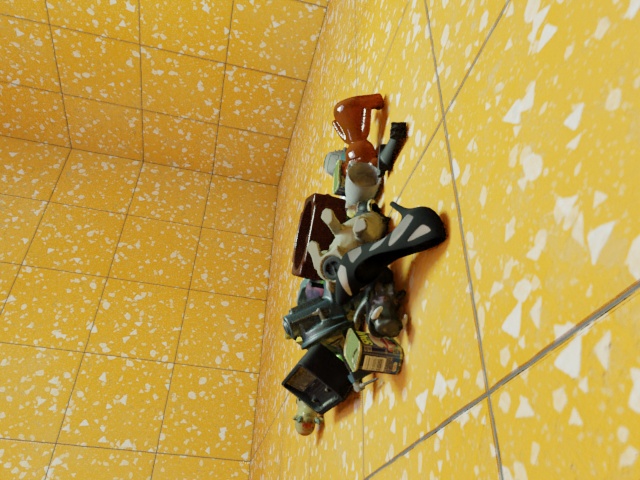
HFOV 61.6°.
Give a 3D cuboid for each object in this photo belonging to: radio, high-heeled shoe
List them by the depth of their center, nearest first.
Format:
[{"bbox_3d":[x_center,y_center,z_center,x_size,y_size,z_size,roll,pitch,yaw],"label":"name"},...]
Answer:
[{"bbox_3d":[0.119,0.044,0.928,0.145,0.086,0.248,47,118,47],"label":"high-heeled shoe"},{"bbox_3d":[-0.003,0.329,1.261,0.073,0.131,0.229,-49,-6,-28],"label":"radio"}]

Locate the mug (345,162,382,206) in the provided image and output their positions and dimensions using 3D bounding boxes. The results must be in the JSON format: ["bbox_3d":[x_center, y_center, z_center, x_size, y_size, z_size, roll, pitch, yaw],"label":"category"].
[{"bbox_3d":[0.093,-0.130,1.306,0.110,0.081,0.107,54,154,29],"label":"mug"}]

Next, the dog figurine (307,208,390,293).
[{"bbox_3d":[0.074,0.020,1.110,0.190,0.121,0.172,7,-70,-62],"label":"dog figurine"}]

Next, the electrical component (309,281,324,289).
[{"bbox_3d":[0.030,0.136,1.330,0.075,0.119,0.047,-156,76,-77],"label":"electrical component"}]

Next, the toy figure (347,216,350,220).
[{"bbox_3d":[0.069,-0.015,1.371,0.180,0.082,0.089,-91,13,-56],"label":"toy figure"}]

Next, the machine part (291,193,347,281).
[{"bbox_3d":[-0.003,-0.004,1.288,0.201,0.087,0.201,165,114,-78],"label":"machine part"}]

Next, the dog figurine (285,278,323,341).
[{"bbox_3d":[-0.013,0.174,1.414,0.191,0.108,0.219,-47,19,56],"label":"dog figurine"}]

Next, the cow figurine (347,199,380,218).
[{"bbox_3d":[0.093,-0.009,1.238,0.098,0.068,0.167,153,135,-69],"label":"cow figurine"}]

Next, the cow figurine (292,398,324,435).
[{"bbox_3d":[-0.029,0.440,1.487,0.127,0.085,0.195,116,162,-77],"label":"cow figurine"}]

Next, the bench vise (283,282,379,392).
[{"bbox_3d":[0.051,0.189,1.111,0.240,0.224,0.129,63,152,14],"label":"bench vise"}]

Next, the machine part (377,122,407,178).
[{"bbox_3d":[0.155,-0.203,1.194,0.138,0.039,0.084,111,173,-56],"label":"machine part"}]

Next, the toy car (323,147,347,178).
[{"bbox_3d":[0.062,-0.218,1.534,0.162,0.103,0.109,-123,45,-73],"label":"toy car"}]

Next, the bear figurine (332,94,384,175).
[{"bbox_3d":[0.108,-0.263,1.364,0.120,0.132,0.195,-18,91,41],"label":"bear figurine"}]

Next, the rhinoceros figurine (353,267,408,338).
[{"bbox_3d":[0.118,0.116,1.014,0.112,0.073,0.190,-59,15,28],"label":"rhinoceros figurine"}]

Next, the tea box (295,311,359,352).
[{"bbox_3d":[0.021,0.210,1.269,0.169,0.068,0.098,-33,24,57],"label":"tea box"}]
